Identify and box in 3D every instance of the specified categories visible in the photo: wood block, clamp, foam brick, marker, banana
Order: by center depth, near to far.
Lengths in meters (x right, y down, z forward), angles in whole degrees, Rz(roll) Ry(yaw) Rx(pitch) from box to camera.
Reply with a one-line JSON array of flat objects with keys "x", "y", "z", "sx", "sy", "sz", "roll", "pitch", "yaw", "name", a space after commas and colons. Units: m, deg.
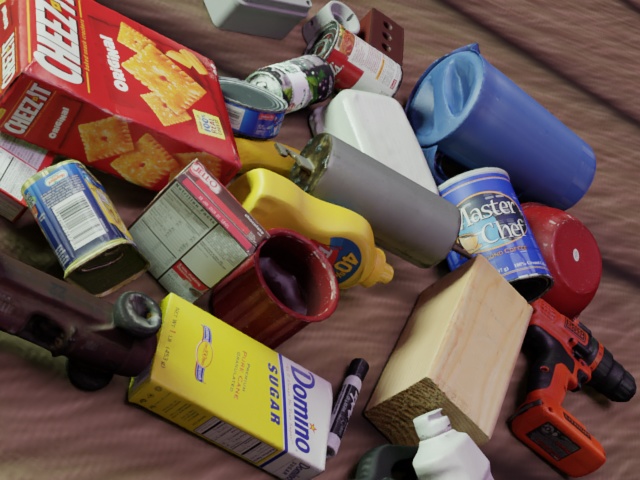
[{"x": 0.047, "y": 0.223, "z": 0.930, "sx": 0.120, "sy": 0.039, "sz": 0.171, "roll": 50, "pitch": 29, "yaw": -8, "name": "clamp"}, {"x": 0.023, "y": 0.152, "z": 0.984, "sx": 0.020, "sy": 0.020, "sz": 0.121, "roll": 41, "pitch": 38, "yaw": -12, "name": "marker"}, {"x": 0.133, "y": 0.119, "z": 1.062, "sx": 0.090, "sy": 0.091, "sz": 0.205, "roll": 45, "pitch": 38, "yaw": -9, "name": "wood block"}, {"x": -0.059, "y": -0.072, "z": 1.072, "sx": 0.197, "sy": 0.037, "sz": 0.069, "roll": -2, "pitch": 71, "yaw": -45, "name": "banana"}, {"x": 0.067, "y": -0.236, "z": 1.319, "sx": 0.053, "sy": 0.051, "sz": 0.078, "roll": 30, "pitch": 43, "yaw": -24, "name": "foam brick"}]

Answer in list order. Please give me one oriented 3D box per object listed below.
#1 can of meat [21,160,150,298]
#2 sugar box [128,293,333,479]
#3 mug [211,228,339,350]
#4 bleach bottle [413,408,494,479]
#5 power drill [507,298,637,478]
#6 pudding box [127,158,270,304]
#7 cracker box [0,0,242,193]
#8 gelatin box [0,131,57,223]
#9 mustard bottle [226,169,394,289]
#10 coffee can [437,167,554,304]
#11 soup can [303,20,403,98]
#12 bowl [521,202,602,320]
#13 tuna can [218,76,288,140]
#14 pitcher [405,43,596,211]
[{"x": -0.186, "y": -0.009, "z": 0.846, "sx": 0.084, "sy": 0.057, "sz": 0.102, "roll": 58, "pitch": -4, "yaw": 14, "name": "can of meat"}, {"x": -0.070, "y": 0.126, "z": 0.891, "sx": 0.176, "sy": 0.048, "sz": 0.093, "roll": 30, "pitch": 42, "yaw": -23, "name": "sugar box"}, {"x": -0.035, "y": 0.049, "z": 0.958, "sx": 0.117, "sy": 0.082, "sz": 0.093, "roll": 1, "pitch": 60, "yaw": -44, "name": "mug"}, {"x": 0.137, "y": 0.272, "z": 0.929, "sx": 0.102, "sy": 0.068, "sz": 0.251, "roll": -12, "pitch": 78, "yaw": -54, "name": "bleach bottle"}, {"x": 0.284, "y": 0.172, "z": 1.200, "sx": 0.184, "sy": 0.057, "sz": 0.187, "roll": 36, "pitch": 37, "yaw": -12, "name": "power drill"}, {"x": -0.108, "y": -0.003, "z": 0.901, "sx": 0.090, "sy": 0.114, "sz": 0.039, "roll": 47, "pitch": 41, "yaw": -4, "name": "pudding box"}, {"x": -0.182, "y": -0.134, "z": 0.942, "sx": 0.213, "sy": 0.072, "sz": 0.164, "roll": 23, "pitch": 34, "yaw": -35, "name": "cracker box"}, {"x": -0.267, "y": -0.067, "z": 0.864, "sx": 0.089, "sy": 0.030, "sz": 0.073, "roll": 34, "pitch": 42, "yaw": -20, "name": "gelatin box"}, {"x": -0.007, "y": 0.002, "z": 1.014, "sx": 0.191, "sy": 0.096, "sz": 0.058, "roll": 24, "pitch": 45, "yaw": -31, "name": "mustard bottle"}, {"x": 0.189, "y": 0.004, "z": 1.203, "sx": 0.102, "sy": 0.103, "sz": 0.140, "roll": 5, "pitch": 56, "yaw": -43, "name": "coffee can"}, {"x": 0.038, "y": -0.202, "z": 1.248, "sx": 0.102, "sy": 0.069, "sz": 0.068, "roll": 29, "pitch": 43, "yaw": -27, "name": "soup can"}, {"x": 0.290, "y": 0.025, "z": 1.289, "sx": 0.161, "sy": 0.055, "sz": 0.162, "roll": 13, "pitch": 69, "yaw": -35, "name": "bowl"}, {"x": -0.078, "y": -0.133, "z": 1.074, "sx": 0.086, "sy": 0.034, "sz": 0.086, "roll": 17, "pitch": 22, "yaw": -7, "name": "tuna can"}, {"x": 0.228, "y": -0.117, "z": 1.336, "sx": 0.242, "sy": 0.149, "sz": 0.145, "roll": 28, "pitch": 28, "yaw": -31, "name": "pitcher"}]
